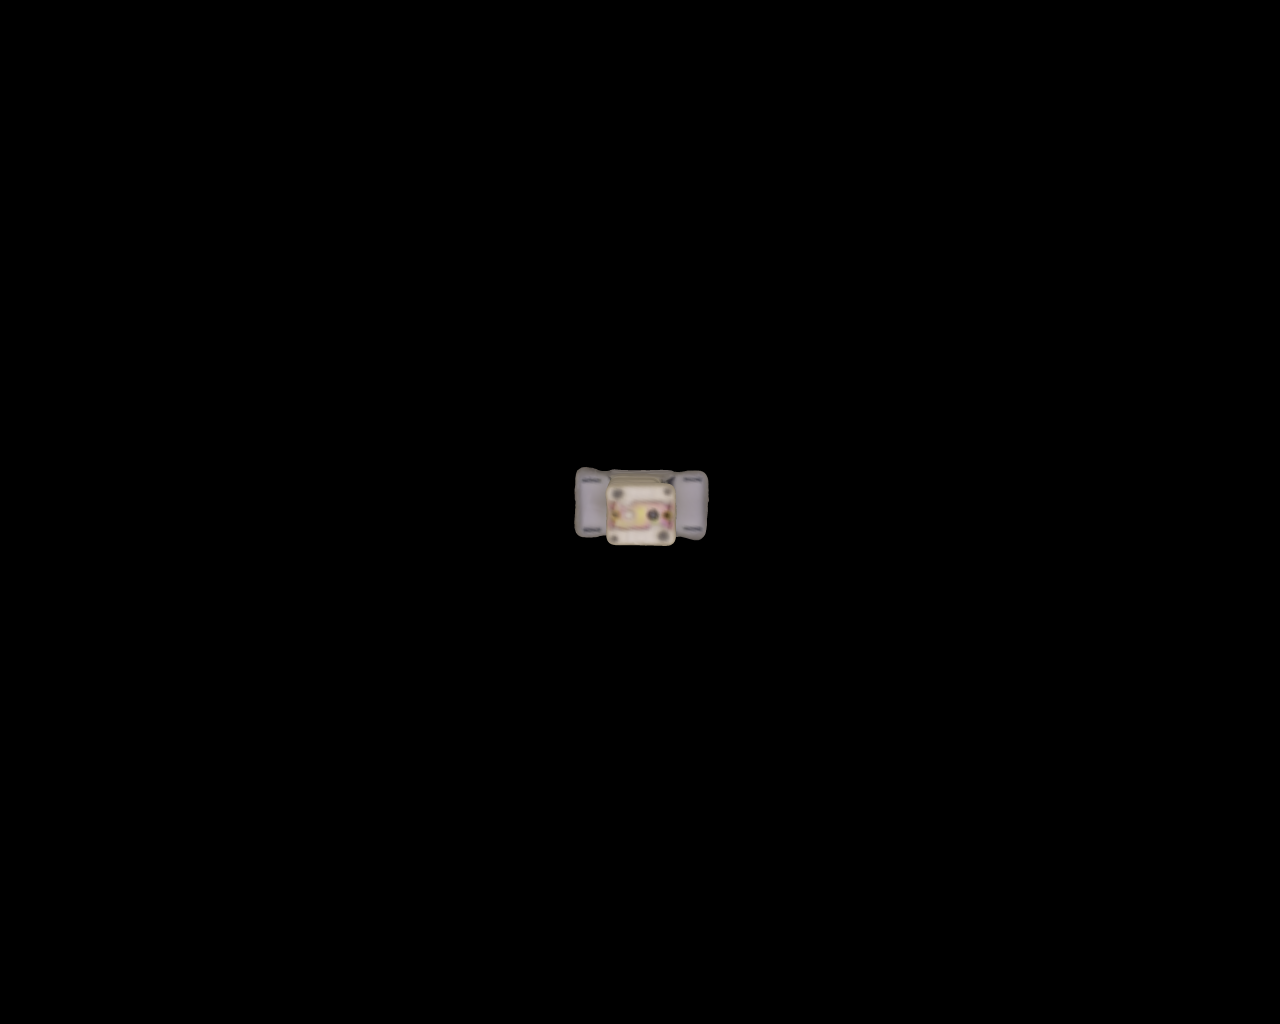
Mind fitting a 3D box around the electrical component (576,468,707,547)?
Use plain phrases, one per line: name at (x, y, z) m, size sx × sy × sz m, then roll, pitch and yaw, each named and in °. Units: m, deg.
electrical component at (0.001, -0.003, 0.650) m, size 0.081 × 0.042 × 0.064 m, roll 0°, pitch 9°, yaw 0°
